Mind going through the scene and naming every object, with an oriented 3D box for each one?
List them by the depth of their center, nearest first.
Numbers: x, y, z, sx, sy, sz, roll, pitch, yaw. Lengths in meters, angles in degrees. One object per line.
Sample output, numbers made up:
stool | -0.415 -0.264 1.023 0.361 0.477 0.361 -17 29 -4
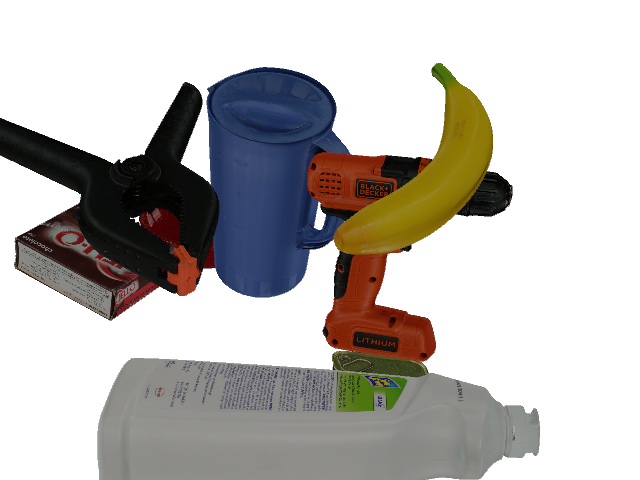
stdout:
bleach bottle | 0.003 0.114 0.631 0.251 0.068 0.102 1 20 2
banana | 0.076 -0.047 0.738 0.070 0.037 0.197 21 49 12
clamp | -0.121 -0.043 0.742 0.164 0.036 0.210 -21 47 -27
pudding box | -0.199 0.016 0.946 0.114 0.039 0.089 23 32 20
power drill | 0.076 0.014 0.979 0.184 0.188 0.057 8 19 14
can of meat | 0.056 0.169 1.117 0.102 0.084 0.057 7 20 -8
pitcher | -0.051 -0.050 1.157 0.145 0.243 0.149 -2 43 -9
bowl | -0.144 -0.011 1.332 0.162 0.055 0.162 1 29 -1
